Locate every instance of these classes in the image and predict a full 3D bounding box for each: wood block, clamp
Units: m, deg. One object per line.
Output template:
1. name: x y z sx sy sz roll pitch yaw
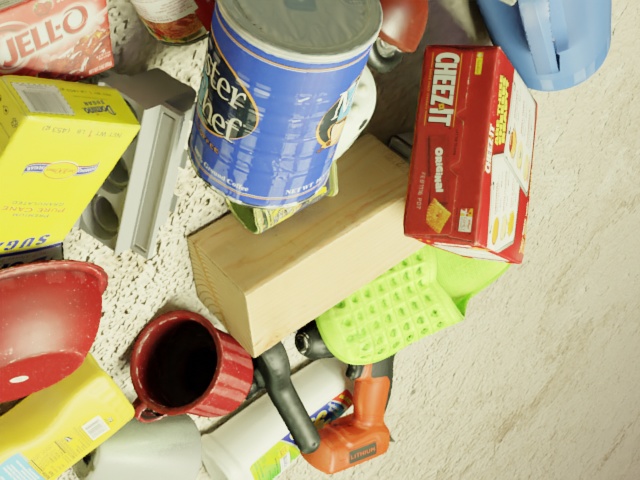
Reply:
1. wood block: -0.007 0.001 0.968 0.205 0.090 0.091 -32 145 -23
2. clamp: -0.058 0.125 1.055 0.039 0.120 0.171 -34 124 -29

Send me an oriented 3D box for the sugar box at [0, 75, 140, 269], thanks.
1. sugar box: -0.203 -0.028 0.709 0.093 0.048 0.176 -1 136 -50

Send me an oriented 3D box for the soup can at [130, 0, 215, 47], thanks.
1. soup can: -0.102 -0.181 0.678 0.068 0.069 0.102 -44 148 -7

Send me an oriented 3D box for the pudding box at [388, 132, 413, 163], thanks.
1. pudding box: 0.096 -0.056 1.079 0.089 0.039 0.114 -15 138 -42

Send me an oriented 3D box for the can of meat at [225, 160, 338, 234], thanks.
1. can of meat: -0.036 -0.063 0.896 0.083 0.057 0.102 -30 143 -22

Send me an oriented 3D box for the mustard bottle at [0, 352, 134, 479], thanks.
1. mustard bottle: -0.251 0.180 0.897 0.191 0.058 0.096 -39 153 -15

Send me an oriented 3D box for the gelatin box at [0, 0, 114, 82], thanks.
1. gelatin box: -0.177 -0.130 0.677 0.089 0.030 0.073 -29 144 -28

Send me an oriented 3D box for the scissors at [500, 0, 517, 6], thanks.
1. scissors: 0.058 -0.240 0.747 0.201 0.016 0.096 14 93 -13

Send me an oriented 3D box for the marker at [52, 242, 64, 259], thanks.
1. marker: -0.203 0.011 0.809 0.020 0.020 0.121 -25 141 -33

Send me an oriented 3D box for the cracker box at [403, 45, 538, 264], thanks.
1. cracker box: 0.140 -0.069 0.956 0.213 0.072 0.164 15 81 -69

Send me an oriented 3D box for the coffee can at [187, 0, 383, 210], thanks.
1. coffee can: -0.027 -0.103 0.694 0.102 0.103 0.140 -26 152 -32

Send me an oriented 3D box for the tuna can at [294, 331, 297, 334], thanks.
1. tuna can: 0.009 0.074 1.118 0.086 0.034 0.086 -31 144 -26

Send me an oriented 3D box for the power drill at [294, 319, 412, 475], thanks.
1. power drill: 0.033 0.150 1.115 0.184 0.057 0.188 -10 122 -42

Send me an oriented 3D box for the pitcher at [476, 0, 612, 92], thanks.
1. pitcher: 0.191 -0.222 0.921 0.149 0.145 0.242 -47 151 -5

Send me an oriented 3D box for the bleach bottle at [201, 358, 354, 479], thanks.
1. bleach bottle: -0.016 0.182 1.180 0.250 0.068 0.102 -38 147 -20

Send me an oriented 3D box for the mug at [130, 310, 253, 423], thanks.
1. mug: -0.121 0.125 0.969 0.117 0.093 0.081 -44 153 5

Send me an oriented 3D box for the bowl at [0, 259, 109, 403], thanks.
1. bowl: -0.221 0.075 0.763 0.162 0.055 0.162 -21 162 -7
